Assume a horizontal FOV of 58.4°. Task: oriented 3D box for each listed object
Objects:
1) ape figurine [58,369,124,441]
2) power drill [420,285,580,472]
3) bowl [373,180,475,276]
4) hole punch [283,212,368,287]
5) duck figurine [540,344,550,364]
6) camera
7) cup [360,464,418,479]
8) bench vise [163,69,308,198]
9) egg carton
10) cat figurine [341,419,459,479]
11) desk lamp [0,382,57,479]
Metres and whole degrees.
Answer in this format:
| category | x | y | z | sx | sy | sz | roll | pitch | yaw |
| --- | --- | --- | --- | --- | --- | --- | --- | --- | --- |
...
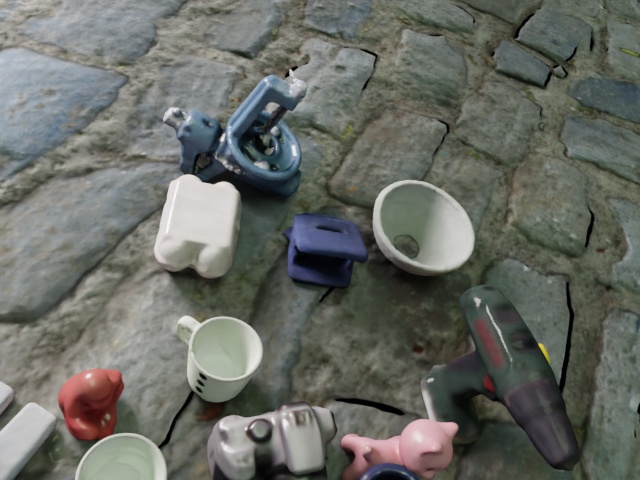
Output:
| category | x | y | z | sx | sy | sz | roll | pitch | yaw |
| --- | --- | --- | --- | --- | --- | --- | --- | --- | --- |
| ape figurine | -0.245 | 0.170 | 0.621 | 0.076 | 0.092 | 0.078 | 38 | 54 | 7 |
| power drill | 0.210 | 0.184 | 0.709 | 0.076 | 0.208 | 0.229 | -1 | 59 | -20 |
| bowl | 0.151 | -0.007 | 0.894 | 0.168 | 0.074 | 0.167 | 10 | 56 | -14 |
| hole punch | 0.008 | 0.003 | 0.824 | 0.109 | 0.091 | 0.101 | 9 | 56 | -15 |
| duck figurine | 0.294 | 0.176 | 0.822 | 0.077 | 0.086 | 0.104 | 25 | 53 | -3 |
| camera | -0.041 | 0.259 | 0.634 | 0.143 | 0.100 | 0.136 | -3 | 60 | -22 |
| cup | 0.078 | 0.313 | 0.647 | 0.118 | 0.095 | 0.092 | 22 | 54 | -6 |
| bench vise | -0.109 | -0.148 | 0.798 | 0.208 | 0.219 | 0.121 | 2 | 58 | -19 |
| egg carton | -0.164 | -0.019 | 0.788 | 0.107 | 0.069 | 0.150 | 11 | 55 | -14 |
| cat figurine | 0.100 | 0.251 | 0.681 | 0.128 | 0.117 | 0.067 | 4 | 57 | -18 |
| desk lamp | -0.347 | 0.189 | 0.495 | 0.118 | 0.213 | 0.203 | 31 | 53 | 1 |
